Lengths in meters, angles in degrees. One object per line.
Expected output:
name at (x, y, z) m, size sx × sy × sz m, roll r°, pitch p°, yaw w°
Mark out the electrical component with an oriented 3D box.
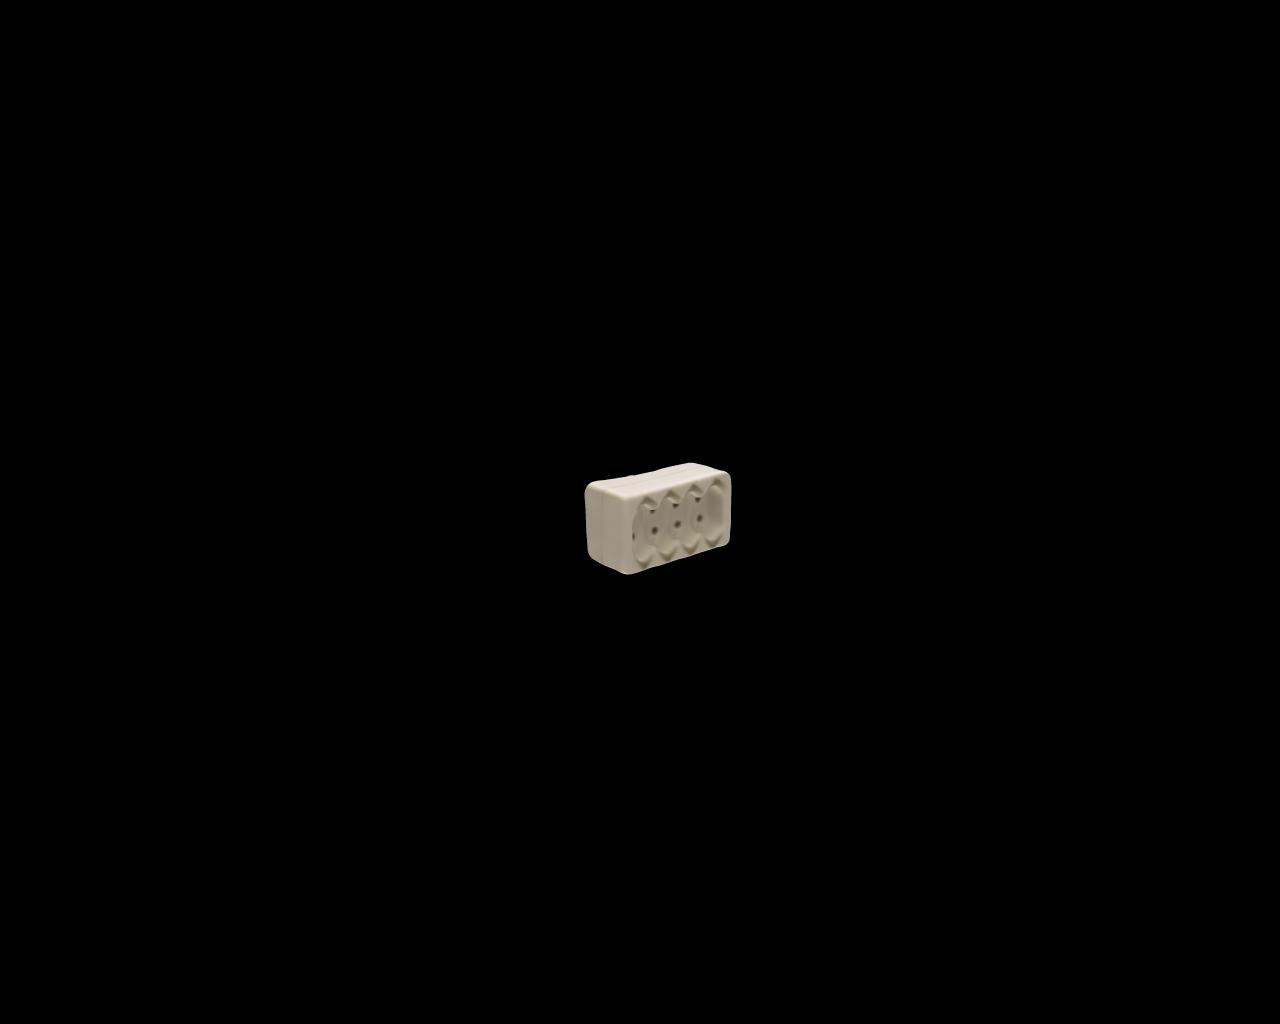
electrical component at (0.001, -0.003, 0.650) m, size 0.083 × 0.047 × 0.076 m, roll -14°, pitch 22°, yaw -36°
